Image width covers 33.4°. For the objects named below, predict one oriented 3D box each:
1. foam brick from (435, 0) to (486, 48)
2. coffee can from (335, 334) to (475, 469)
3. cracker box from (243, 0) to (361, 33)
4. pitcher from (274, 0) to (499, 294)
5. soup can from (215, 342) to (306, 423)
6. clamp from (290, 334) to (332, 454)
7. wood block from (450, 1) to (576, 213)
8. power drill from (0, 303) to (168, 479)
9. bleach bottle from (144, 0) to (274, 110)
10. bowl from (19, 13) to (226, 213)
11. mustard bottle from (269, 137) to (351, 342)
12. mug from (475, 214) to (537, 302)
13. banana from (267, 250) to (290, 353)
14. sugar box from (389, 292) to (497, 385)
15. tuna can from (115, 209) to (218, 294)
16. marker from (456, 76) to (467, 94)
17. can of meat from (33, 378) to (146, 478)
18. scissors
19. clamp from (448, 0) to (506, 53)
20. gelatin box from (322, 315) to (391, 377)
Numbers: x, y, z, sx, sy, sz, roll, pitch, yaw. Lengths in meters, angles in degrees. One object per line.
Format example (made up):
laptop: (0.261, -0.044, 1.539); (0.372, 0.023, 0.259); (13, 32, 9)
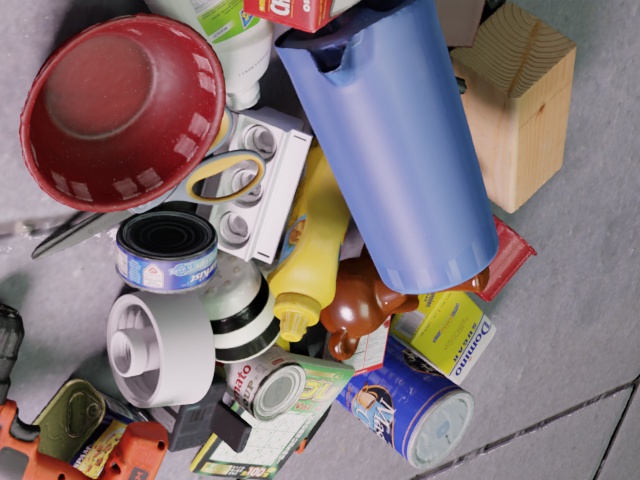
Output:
foam brick: (0.103, -0.211, 0.981); (0.078, 0.053, 0.051); (0, 121, -16)
coffee can: (0.091, 0.179, 1.221); (0.102, 0.140, 0.103); (-28, 136, -31)
cracker box: (0.024, -0.273, 0.804); (0.213, 0.072, 0.164); (-46, 149, -46)
pitcher: (0.069, -0.086, 0.897); (0.149, 0.145, 0.243); (-29, 112, -18)
soup can: (-0.070, 0.121, 1.028); (0.068, 0.102, 0.068); (-28, 136, -31)
clamp: (-0.003, 0.153, 1.184); (0.120, 0.039, 0.171); (-10, 123, -38)
wood block: (0.198, -0.132, 1.110); (0.090, 0.090, 0.206); (-42, 153, -16)
power drill: (-0.223, 0.160, 0.869); (0.187, 0.057, 0.184); (22, 95, -21)
bleach bottle: (-0.093, -0.191, 0.794); (0.102, 0.068, 0.251); (-38, 143, -17)
bowl: (-0.152, -0.102, 0.790); (0.161, 0.055, 0.162); (-21, 134, -24)
mustard bottle: (-0.006, 0.001, 0.955); (0.096, 0.058, 0.191); (126, -19, -60)
mug: (0.194, 0.018, 1.267); (0.081, 0.093, 0.117); (-50, 180, 1)
banana: (-0.030, 0.056, 1.075); (0.069, 0.037, 0.198); (-4, 117, -43)
sugar box: (0.156, 0.110, 1.318); (0.093, 0.048, 0.176); (-55, 142, -4)
tuna can: (-0.128, 0.008, 0.890); (0.085, 0.086, 0.034); (-21, 129, -37)
marker: (0.087, -0.162, 1.000); (0.121, 0.020, 0.020); (18, 105, -26)
can of meat: (-0.212, 0.185, 0.959); (0.102, 0.058, 0.083); (-52, 145, -4)
scissors: (-0.142, -0.052, 0.859); (0.201, 0.016, 0.096); (-14, 109, -13)
clamp: (0.167, -0.250, 1.057); (0.164, 0.036, 0.210); (4, 117, -49)
gelatin box: (0.040, 0.101, 1.152); (0.073, 0.030, 0.089); (-11, 116, -43)
